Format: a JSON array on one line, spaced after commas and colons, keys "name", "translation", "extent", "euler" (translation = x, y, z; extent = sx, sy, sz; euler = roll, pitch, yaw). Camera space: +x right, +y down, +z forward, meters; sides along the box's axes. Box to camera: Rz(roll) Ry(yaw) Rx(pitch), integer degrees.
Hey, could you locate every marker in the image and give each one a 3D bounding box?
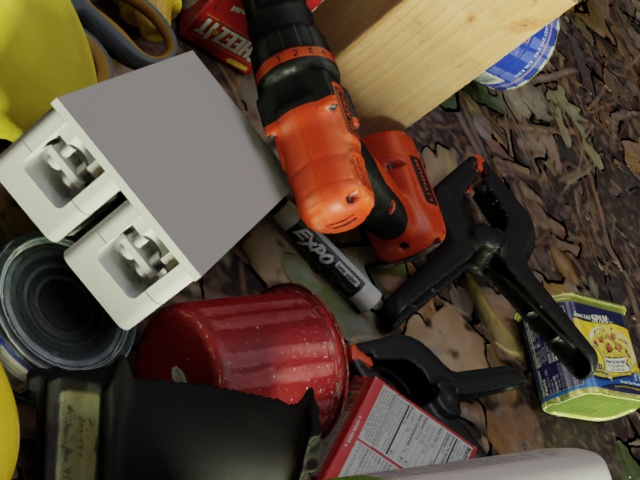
[{"name": "marker", "translation": [-0.005, 0.001, 0.723], "extent": [0.121, 0.020, 0.020], "euler": [46, 39, -11]}]

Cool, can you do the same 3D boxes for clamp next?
[{"name": "clamp", "translation": [0.080, 0.121, 0.709], "extent": [0.171, 0.039, 0.120], "euler": [20, 45, -29]}, {"name": "clamp", "translation": [0.133, 0.015, 0.820], "extent": [0.164, 0.036, 0.210], "euler": [21, 42, -7]}]

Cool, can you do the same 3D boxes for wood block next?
[{"name": "wood block", "translation": [0.072, -0.163, 0.773], "extent": [0.090, 0.206, 0.091], "euler": [28, 46, -30]}]

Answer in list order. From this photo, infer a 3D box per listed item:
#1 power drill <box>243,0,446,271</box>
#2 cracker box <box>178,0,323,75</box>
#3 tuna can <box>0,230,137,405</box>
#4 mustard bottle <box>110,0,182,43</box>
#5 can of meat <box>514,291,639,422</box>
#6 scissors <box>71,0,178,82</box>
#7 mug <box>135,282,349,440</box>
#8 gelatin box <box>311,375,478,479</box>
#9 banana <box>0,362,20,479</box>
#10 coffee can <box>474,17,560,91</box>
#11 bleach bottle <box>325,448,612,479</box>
[{"name": "power drill", "translation": [0.015, -0.069, 0.715], "extent": [0.187, 0.057, 0.184], "euler": [34, 37, -59]}, {"name": "cracker box", "translation": [-0.013, -0.244, 0.737], "extent": [0.072, 0.214, 0.164], "euler": [25, 47, -30]}, {"name": "tuna can", "translation": [-0.137, 0.038, 0.543], "extent": [0.086, 0.034, 0.086], "euler": [27, 46, -32]}, {"name": "mustard bottle", "translation": [-0.127, -0.216, 0.722], "extent": [0.096, 0.058, 0.191], "euler": [9, 57, -43]}, {"name": "can of meat", "translation": [0.211, 0.095, 0.853], "extent": [0.101, 0.058, 0.084], "euler": [14, 56, -40]}, {"name": "scissors", "translation": [-0.182, -0.154, 0.647], "extent": [0.201, 0.016, 0.096], "euler": [32, 63, -5]}, {"name": "mug", "translation": [-0.046, 0.083, 0.575], "extent": [0.081, 0.093, 0.117], "euler": [-3, 102, -42]}, {"name": "gelatin box", "translation": [0.042, 0.135, 0.643], "extent": [0.089, 0.030, 0.073], "euler": [37, 68, -20]}, {"name": "banana", "translation": [-0.189, 0.044, 0.482], "extent": [0.069, 0.037, 0.198], "euler": [-27, 84, -53]}, {"name": "coffee can", "translation": [0.130, -0.201, 0.948], "extent": [0.140, 0.103, 0.103], "euler": [15, 53, -40]}, {"name": "bleach bottle", "translation": [0.028, 0.152, 0.570], "extent": [0.250, 0.103, 0.068], "euler": [1, 75, -22]}]
